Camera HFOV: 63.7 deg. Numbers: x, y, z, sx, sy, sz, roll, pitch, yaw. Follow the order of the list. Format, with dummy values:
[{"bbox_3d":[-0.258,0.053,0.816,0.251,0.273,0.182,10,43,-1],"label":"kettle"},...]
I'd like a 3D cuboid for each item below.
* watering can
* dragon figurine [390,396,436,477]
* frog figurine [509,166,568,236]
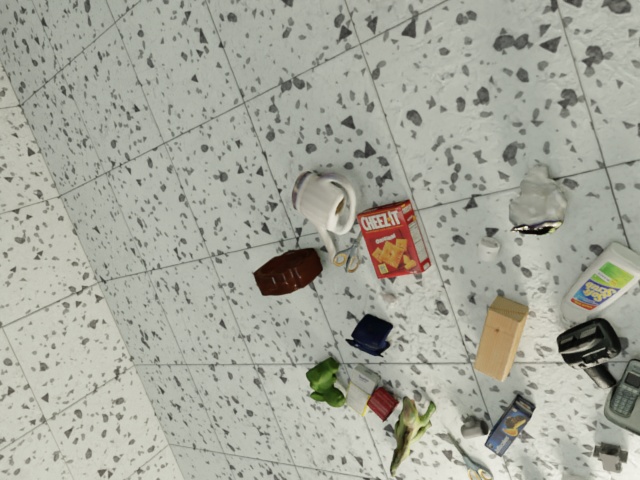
[{"bbox_3d":[0.005,-0.083,1.659,0.226,0.106,0.339,32,134,20],"label":"watering can"},{"bbox_3d":[0.270,0.659,1.679,0.123,0.246,0.402,19,118,24],"label":"dragon figurine"},{"bbox_3d":[0.531,-0.095,1.266,0.136,0.122,0.162,-19,61,49],"label":"frog figurine"}]
